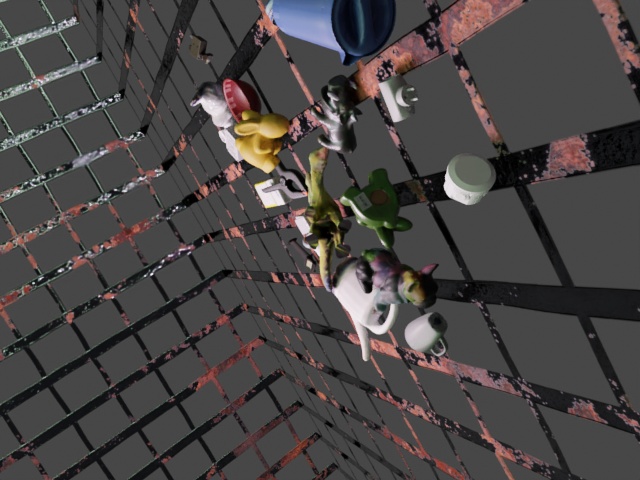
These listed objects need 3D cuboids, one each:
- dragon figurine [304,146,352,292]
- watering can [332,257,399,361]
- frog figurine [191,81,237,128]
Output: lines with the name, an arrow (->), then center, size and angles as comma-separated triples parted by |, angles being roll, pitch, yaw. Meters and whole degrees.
dragon figurine -> 0.004, -0.071, 1.412 | 0.249, 0.122, 0.400 | -102, 10, -46
watering can -> 0.118, 0.190, 1.486 | 0.227, 0.105, 0.339 | 45, 139, 28
frog figurine -> -0.337, -0.447, 1.709 | 0.158, 0.125, 0.136 | 27, 158, -24
